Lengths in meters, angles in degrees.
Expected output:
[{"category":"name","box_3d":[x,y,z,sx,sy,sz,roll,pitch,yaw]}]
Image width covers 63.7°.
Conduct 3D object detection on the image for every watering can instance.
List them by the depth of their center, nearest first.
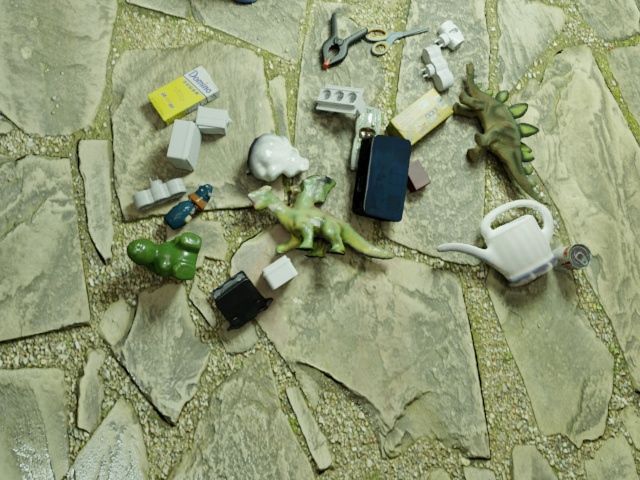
[{"category":"watering can","box_3d":[0.506,0.028,1.415,0.349,0.103,0.225,-26,84,-10]}]

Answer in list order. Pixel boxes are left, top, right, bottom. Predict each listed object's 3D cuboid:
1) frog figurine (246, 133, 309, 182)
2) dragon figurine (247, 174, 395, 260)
[{"category":"frog figurine","box_3d":[-0.112,-0.217,1.401,0.160,0.120,0.140,18,60,10]},{"category":"dragon figurine","box_3d":[0.004,-0.070,1.398,0.410,0.120,0.246,5,71,-13]}]
